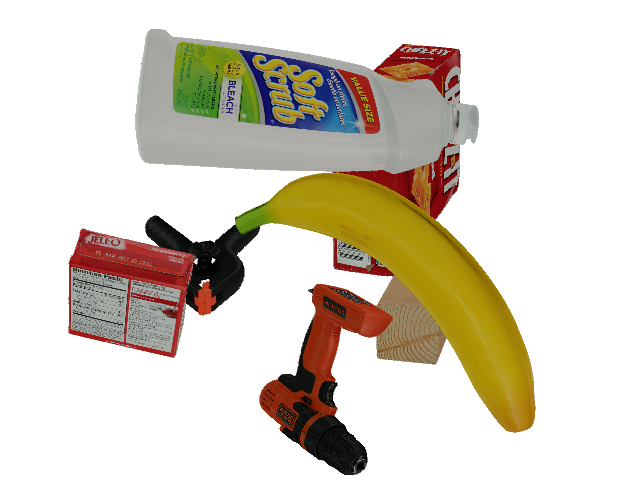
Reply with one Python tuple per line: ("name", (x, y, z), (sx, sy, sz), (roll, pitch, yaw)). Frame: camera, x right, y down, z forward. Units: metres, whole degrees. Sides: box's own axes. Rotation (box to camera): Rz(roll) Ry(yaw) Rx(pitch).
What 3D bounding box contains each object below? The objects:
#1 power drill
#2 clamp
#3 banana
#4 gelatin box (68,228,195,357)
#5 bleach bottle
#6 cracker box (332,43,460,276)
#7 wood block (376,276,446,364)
("power drill", (0.015, 0.158, 1.245), (0.057, 0.188, 0.185), (15, 10, -44))
("clamp", (-0.108, 0.016, 1.080), (0.120, 0.039, 0.171), (-11, 34, -11))
("banana", (0.048, 0.020, 0.579), (0.198, 0.070, 0.037), (37, 24, 13))
("gelatin box", (-0.122, 0.035, 0.683), (0.073, 0.030, 0.089), (13, -38, -4))
("bleach bottle", (-0.008, -0.101, 0.805), (0.251, 0.102, 0.068), (3, -28, -2))
("cracker box", (0.079, -0.084, 1.044), (0.072, 0.164, 0.213), (9, 28, 21))
("wood block", (0.150, 0.100, 1.610), (0.091, 0.090, 0.205), (4, 20, 14))
